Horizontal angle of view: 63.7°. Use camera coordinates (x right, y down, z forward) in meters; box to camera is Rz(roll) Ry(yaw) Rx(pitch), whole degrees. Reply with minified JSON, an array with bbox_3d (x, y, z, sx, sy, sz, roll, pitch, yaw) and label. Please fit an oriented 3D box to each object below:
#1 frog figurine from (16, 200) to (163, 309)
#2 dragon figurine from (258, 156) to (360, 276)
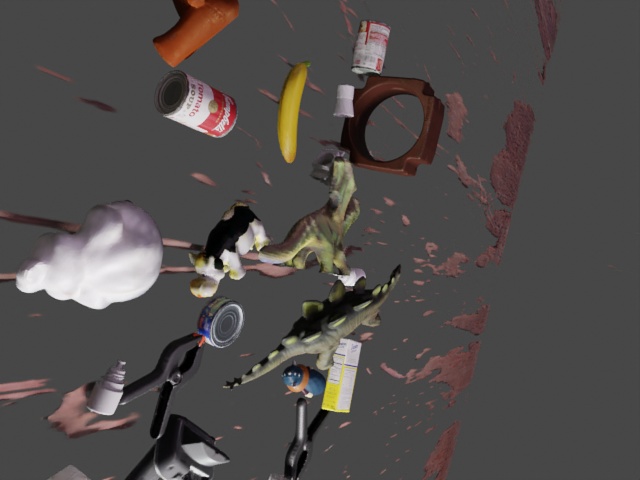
[{"bbox_3d":[-0.277,0.021,0.633,0.135,0.123,0.160,-64,163,18],"label":"frog figurine"},{"bbox_3d":[0.003,-0.051,1.016,0.408,0.122,0.244,25,78,-71],"label":"dragon figurine"}]
